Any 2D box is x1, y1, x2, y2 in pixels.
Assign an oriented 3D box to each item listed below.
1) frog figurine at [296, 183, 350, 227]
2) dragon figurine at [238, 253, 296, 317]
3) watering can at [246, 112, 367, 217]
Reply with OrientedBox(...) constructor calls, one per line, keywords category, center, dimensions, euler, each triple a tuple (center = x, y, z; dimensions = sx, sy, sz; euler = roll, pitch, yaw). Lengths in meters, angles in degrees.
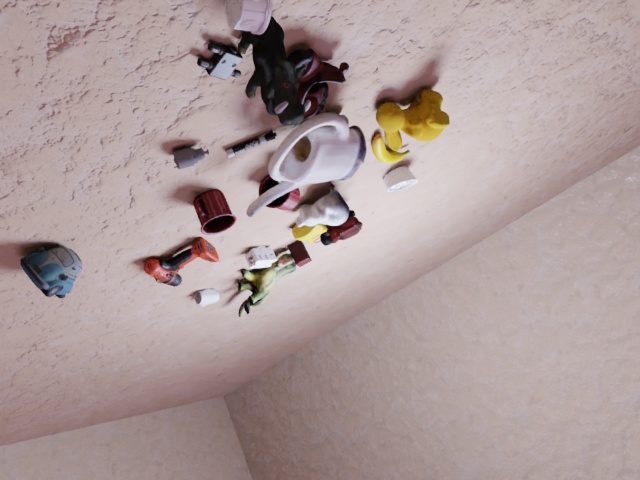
OrientedBox(category="frog figurine", center=(0.005, -0.078, 1.551), dimensions=(0.159, 0.123, 0.137), euler=(-38, 178, -1))
OrientedBox(category="dragon figurine", center=(-0.186, 0.162, 1.930), dimensions=(0.245, 0.123, 0.402), euler=(-25, 163, -26))
OrientedBox(category="watering can", center=(-0.029, -0.168, 1.191), dimensions=(0.225, 0.106, 0.341), euler=(-7, 151, -38))
